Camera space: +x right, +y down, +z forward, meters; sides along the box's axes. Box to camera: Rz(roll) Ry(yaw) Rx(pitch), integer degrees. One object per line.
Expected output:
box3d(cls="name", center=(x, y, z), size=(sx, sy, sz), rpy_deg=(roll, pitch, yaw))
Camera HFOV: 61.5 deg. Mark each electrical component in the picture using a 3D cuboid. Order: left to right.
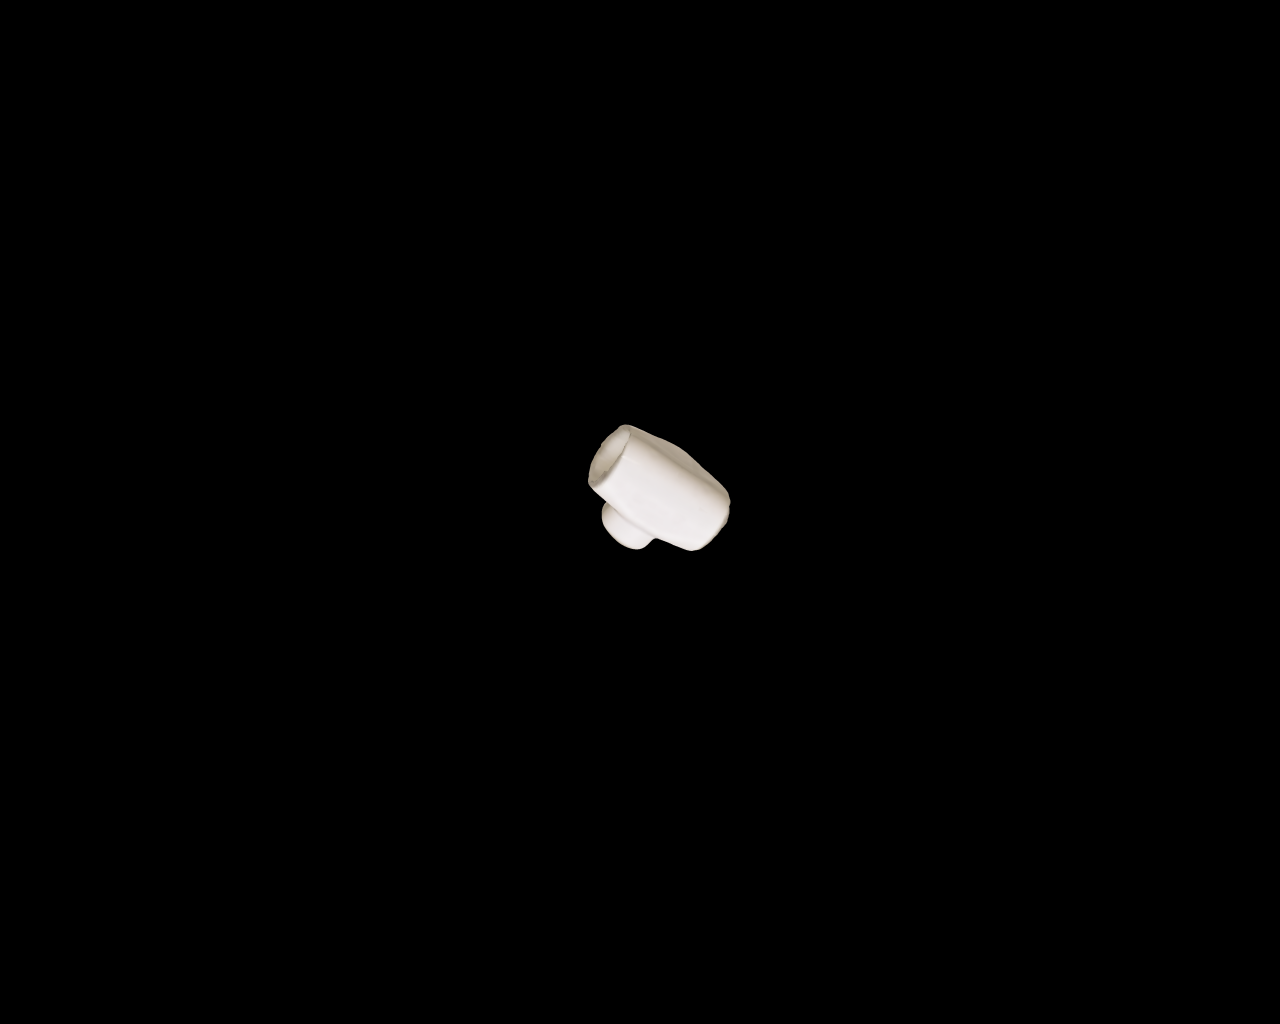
box3d(cls="electrical component", center=(0.001, -0.003, 0.650), size=(0.077, 0.079, 0.044), rpy_deg=(33, 29, -21))
